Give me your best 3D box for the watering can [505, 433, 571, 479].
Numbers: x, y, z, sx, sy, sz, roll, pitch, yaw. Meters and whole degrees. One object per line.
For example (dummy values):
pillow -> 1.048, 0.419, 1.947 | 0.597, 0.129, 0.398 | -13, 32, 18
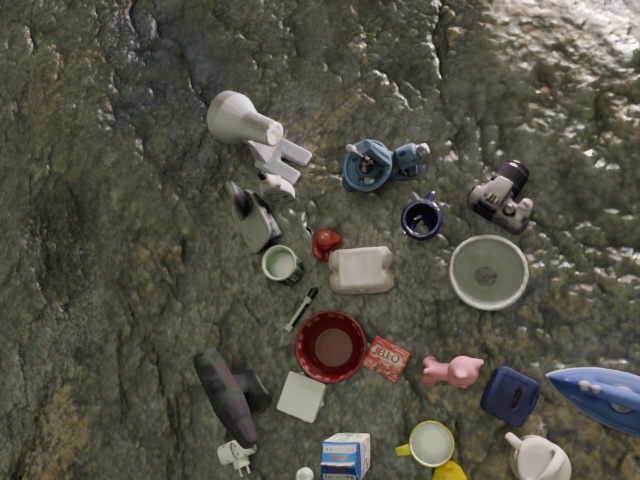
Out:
watering can -> 0.433, 0.439, 1.097 | 0.172, 0.194, 0.101 | 19, 81, 15

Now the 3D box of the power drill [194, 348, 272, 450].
power drill -> -0.178, 0.337, 1.231 | 0.075, 0.209, 0.229 | -38, 73, 0

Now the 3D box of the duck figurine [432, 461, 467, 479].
duck figurine -> 0.267, 0.510, 1.169 | 0.077, 0.086, 0.104 | -8, 75, 9

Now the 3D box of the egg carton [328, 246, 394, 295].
egg carton -> 0.094, 0.071, 1.315 | 0.150, 0.069, 0.107 | -6, 76, 10

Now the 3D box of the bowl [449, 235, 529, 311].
bowl -> 0.367, 0.077, 1.259 | 0.167, 0.075, 0.167 | -2, 76, 10

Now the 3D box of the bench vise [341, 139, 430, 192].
bench vise -> 0.134, -0.194, 1.292 | 0.207, 0.220, 0.121 | -34, 73, 2

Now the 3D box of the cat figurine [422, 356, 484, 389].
cat figurine -> 0.278, 0.278, 1.205 | 0.127, 0.118, 0.067 | -1, 76, 11

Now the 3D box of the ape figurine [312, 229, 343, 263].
ape figurine -> 0.012, 0.005, 1.335 | 0.077, 0.092, 0.076 | -21, 74, 6

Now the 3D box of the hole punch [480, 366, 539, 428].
hole punch -> 0.396, 0.323, 1.186 | 0.101, 0.091, 0.109 | 23, 82, 15

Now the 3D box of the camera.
camera -> 0.421, -0.105, 1.278 | 0.143, 0.101, 0.137 | 34, 85, 17

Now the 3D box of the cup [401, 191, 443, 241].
cup -> 0.236, -0.048, 1.303 | 0.091, 0.095, 0.118 | 20, 81, 15

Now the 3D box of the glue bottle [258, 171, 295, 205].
glue bottle -> -0.114, -0.129, 1.349 | 0.078, 0.173, 0.037 | -11, 75, 8

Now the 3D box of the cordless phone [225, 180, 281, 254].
cordless phone -> -0.170, -0.057, 1.336 | 0.094, 0.185, 0.147 | -33, 73, 2

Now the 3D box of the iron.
iron -> 0.585, 0.312, 1.125 | 0.257, 0.141, 0.119 | 16, 80, 14

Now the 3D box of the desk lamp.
desk lamp -> -0.143, -0.247, 1.361 | 0.203, 0.214, 0.118 | 28, 83, 16
